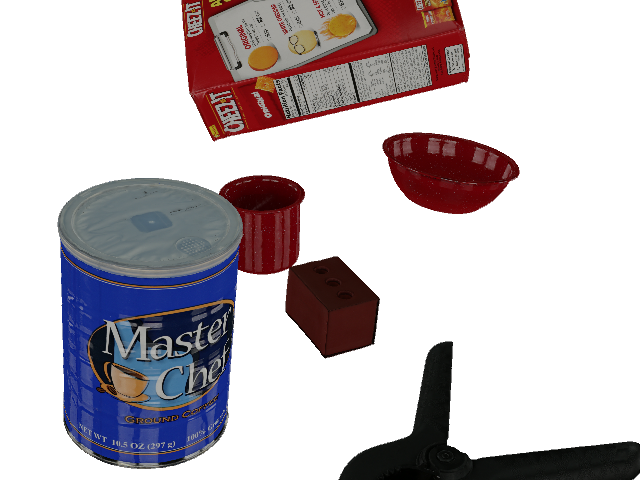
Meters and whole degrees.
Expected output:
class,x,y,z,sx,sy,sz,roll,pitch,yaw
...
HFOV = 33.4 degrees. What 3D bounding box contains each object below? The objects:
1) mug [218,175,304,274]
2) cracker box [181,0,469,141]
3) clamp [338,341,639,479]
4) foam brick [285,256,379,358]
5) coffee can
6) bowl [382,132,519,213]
class,x,y,z,sx,sy,sz,roll,pitch,yaw
mug,-0.075,-0.015,1.166,0.117,0.081,0.093,-6,29,-12
cracker box,0.000,-0.180,0.862,0.214,0.164,0.072,-13,-35,5
clamp,0.072,0.139,0.660,0.209,0.036,0.165,-24,38,-31
foam brick,0.010,0.057,0.943,0.052,0.051,0.078,-13,35,-26
coffee can,-0.101,0.048,0.631,0.102,0.140,0.103,5,30,-3
bowl,0.147,-0.074,1.247,0.162,0.055,0.162,8,24,-4
